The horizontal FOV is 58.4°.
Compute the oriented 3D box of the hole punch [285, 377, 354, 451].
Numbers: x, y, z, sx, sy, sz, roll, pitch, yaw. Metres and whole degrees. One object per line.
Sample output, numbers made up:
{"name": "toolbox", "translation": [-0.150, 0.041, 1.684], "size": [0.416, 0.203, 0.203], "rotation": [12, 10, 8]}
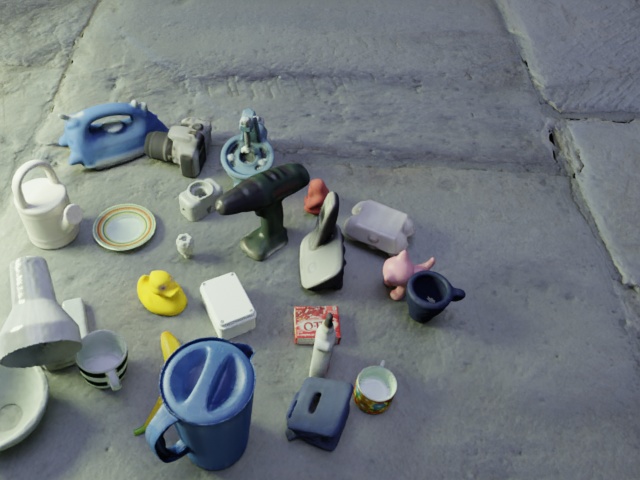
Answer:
{"name": "hole punch", "translation": [-0.002, 0.292, 0.980], "size": [0.101, 0.091, 0.109], "rotation": [18, 51, 9]}

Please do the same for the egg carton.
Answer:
{"name": "egg carton", "translation": [0.132, -0.025, 1.274], "size": [0.150, 0.069, 0.107], "rotation": [22, 51, 11]}

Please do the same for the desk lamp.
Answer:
{"name": "desk lamp", "translation": [-0.466, 0.140, 0.969], "size": [0.118, 0.213, 0.203], "rotation": [-14, 53, -17]}

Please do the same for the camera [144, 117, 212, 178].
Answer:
{"name": "camera", "translation": [-0.340, -0.237, 1.372], "size": [0.137, 0.101, 0.143], "rotation": [10, 50, 1]}

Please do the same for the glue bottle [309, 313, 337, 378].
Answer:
{"name": "glue bottle", "translation": [0.009, 0.182, 1.019], "size": [0.037, 0.173, 0.078], "rotation": [12, 50, 3]}

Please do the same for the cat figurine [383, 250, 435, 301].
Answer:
{"name": "cat figurine", "translation": [0.178, 0.065, 1.173], "size": [0.128, 0.118, 0.067], "rotation": [-11, 53, -16]}

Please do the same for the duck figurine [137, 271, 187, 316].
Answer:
{"name": "duck figurine", "translation": [-0.310, 0.091, 1.112], "size": [0.104, 0.086, 0.078], "rotation": [27, 53, 15]}

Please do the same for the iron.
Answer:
{"name": "iron", "translation": [-0.483, -0.271, 1.355], "size": [0.259, 0.141, 0.118], "rotation": [-23, 57, -24]}

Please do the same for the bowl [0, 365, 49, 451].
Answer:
{"name": "bowl", "translation": [-0.524, 0.278, 0.938], "size": [0.167, 0.075, 0.167], "rotation": [4, 50, -4]}

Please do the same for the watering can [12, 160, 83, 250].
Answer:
{"name": "watering can", "translation": [-0.550, -0.077, 1.151], "size": [0.173, 0.194, 0.101], "rotation": [9, 50, 1]}

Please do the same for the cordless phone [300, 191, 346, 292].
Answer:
{"name": "cordless phone", "translation": [0.011, 0.004, 1.159], "size": [0.094, 0.185, 0.147], "rotation": [-1, 50, -7]}

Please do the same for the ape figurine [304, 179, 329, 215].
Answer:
{"name": "ape figurine", "translation": [-0.006, -0.104, 1.308], "size": [0.076, 0.092, 0.078], "rotation": [30, 53, 17]}

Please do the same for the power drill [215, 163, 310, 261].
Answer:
{"name": "power drill", "translation": [-0.117, -0.057, 1.179], "size": [0.075, 0.208, 0.230], "rotation": [37, 56, 23]}

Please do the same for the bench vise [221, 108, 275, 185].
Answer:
{"name": "bench vise", "translation": [-0.169, -0.229, 1.308], "size": [0.121, 0.220, 0.207], "rotation": [-6, 51, -11]}

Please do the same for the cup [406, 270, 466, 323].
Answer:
{"name": "cup", "translation": [0.224, 0.123, 1.146], "size": [0.118, 0.095, 0.091], "rotation": [4, 50, -3]}
